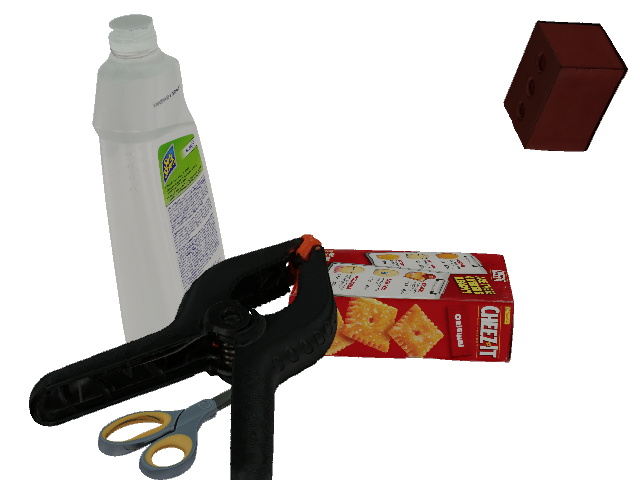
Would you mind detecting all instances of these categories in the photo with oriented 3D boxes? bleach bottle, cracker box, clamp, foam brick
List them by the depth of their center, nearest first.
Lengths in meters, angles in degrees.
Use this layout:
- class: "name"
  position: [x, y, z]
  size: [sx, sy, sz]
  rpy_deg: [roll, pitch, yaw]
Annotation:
- class: "clamp"
  position: [-0.037, 0.057, 0.505]
  size: [0.120, 0.039, 0.171]
  rpy_deg: [30, 48, 24]
- class: "foam brick"
  position: [0.170, -0.108, 0.750]
  size: [0.051, 0.053, 0.078]
  rpy_deg: [-2, -42, -16]
- class: "bleach bottle"
  position: [-0.114, -0.039, 0.761]
  size: [0.068, 0.251, 0.102]
  rpy_deg: [7, 33, 16]
- class: "cracker box"
  position: [0.083, 0.064, 1.087]
  size: [0.214, 0.072, 0.164]
  rpy_deg: [2, 16, 6]

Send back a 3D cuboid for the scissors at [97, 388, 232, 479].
- class: "scissors"
  position: [-0.103, 0.168, 0.978]
  size: [0.201, 0.016, 0.096]
  rpy_deg: [-12, 33, -31]
